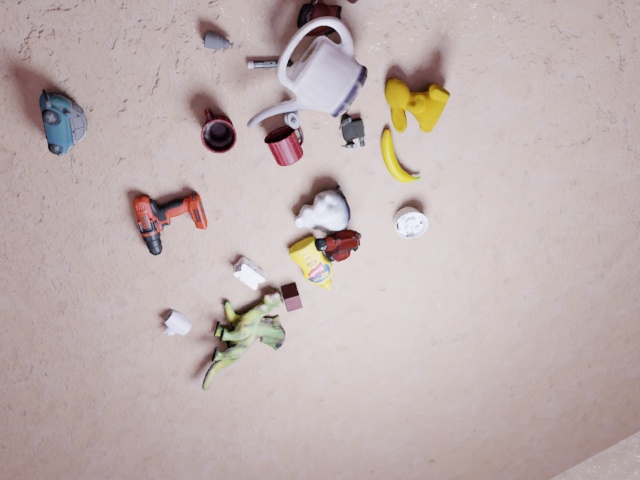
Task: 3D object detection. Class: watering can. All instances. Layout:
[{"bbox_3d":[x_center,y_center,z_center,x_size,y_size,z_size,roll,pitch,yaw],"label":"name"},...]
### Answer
[{"bbox_3d":[-0.020,-0.390,1.318,0.223,0.106,0.344,30,105,-20],"label":"watering can"}]

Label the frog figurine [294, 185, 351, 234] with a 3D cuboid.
[{"bbox_3d":[0.005,-0.076,1.512,0.160,0.125,0.134,-19,138,-14],"label":"frog figurine"}]

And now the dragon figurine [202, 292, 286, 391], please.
[{"bbox_3d":[-0.225,0.327,1.671,0.242,0.124,0.403,10,115,-24],"label":"dragon figurine"}]
